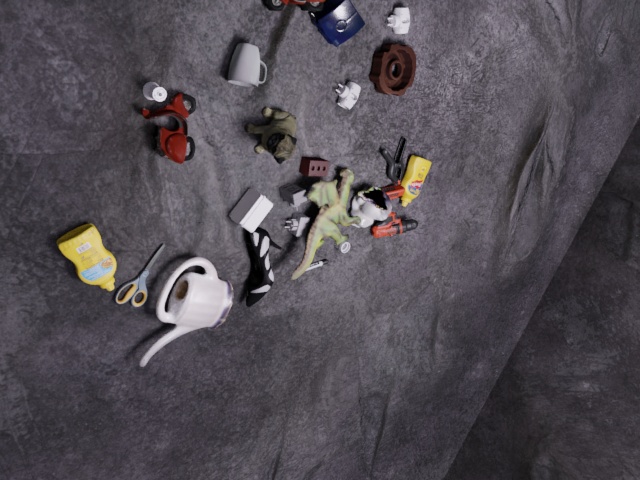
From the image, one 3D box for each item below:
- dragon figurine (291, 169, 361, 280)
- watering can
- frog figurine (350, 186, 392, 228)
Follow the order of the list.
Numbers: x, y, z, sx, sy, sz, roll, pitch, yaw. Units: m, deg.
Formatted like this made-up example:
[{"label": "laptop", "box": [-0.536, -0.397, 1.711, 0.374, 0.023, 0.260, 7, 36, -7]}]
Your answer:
[{"label": "dragon figurine", "box": [0.005, -0.083, 1.657, 0.122, 0.237, 0.418, 12, 47, 37]}, {"label": "watering can", "box": [-0.384, 0.216, 1.510, 0.223, 0.347, 0.105, 20, 5, -42]}, {"label": "frog figurine", "box": [0.175, -0.107, 1.812, 0.137, 0.125, 0.156, 19, -38, -1]}]
